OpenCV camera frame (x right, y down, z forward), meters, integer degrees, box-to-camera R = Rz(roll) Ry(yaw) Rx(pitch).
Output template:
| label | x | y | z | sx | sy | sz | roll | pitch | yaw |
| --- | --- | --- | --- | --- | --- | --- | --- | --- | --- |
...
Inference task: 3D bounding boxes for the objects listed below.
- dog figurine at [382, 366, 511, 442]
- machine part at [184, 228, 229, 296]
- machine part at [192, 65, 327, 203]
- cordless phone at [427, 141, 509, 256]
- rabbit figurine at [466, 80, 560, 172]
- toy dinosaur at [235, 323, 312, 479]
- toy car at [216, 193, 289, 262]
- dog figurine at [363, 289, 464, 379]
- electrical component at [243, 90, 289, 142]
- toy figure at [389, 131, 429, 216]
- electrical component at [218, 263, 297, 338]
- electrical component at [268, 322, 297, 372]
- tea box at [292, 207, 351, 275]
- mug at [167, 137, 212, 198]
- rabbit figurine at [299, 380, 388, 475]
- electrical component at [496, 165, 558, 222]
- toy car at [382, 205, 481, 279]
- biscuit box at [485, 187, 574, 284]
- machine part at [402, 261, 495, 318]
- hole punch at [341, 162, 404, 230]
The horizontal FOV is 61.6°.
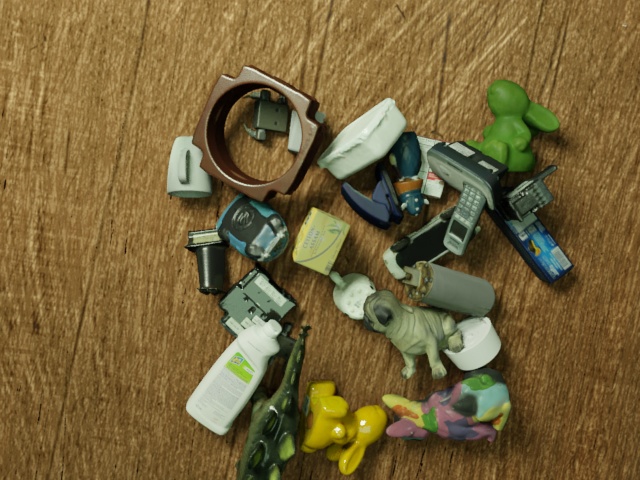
| label | x | y | z | sx | sy | sz | roll | pitch | yaw |
| --- | --- | --- | --- | --- | --- | --- | --- | --- | --- |
| dog figurine | 0.234 | 0.324 | 1.035 | 0.219 | 0.108 | 0.191 | -1 | 136 | -3 |
| machine part | -0.210 | 0.039 | 1.015 | 0.084 | 0.039 | 0.139 | -9 | 66 | -9 |
| machine part | -0.105 | -0.184 | 0.943 | 0.201 | 0.087 | 0.201 | 29 | 103 | 6 |
| cordless phone | 0.246 | -0.074 | 0.980 | 0.089 | 0.147 | 0.184 | -20 | 137 | -39 |
| rabbit figurine | 0.360 | -0.211 | 1.000 | 0.159 | 0.121 | 0.170 | -1 | 98 | -10 |
| toy dinosaur | -0.087 | 0.357 | 0.995 | 0.105 | 0.198 | 0.470 | 12 | 97 | -8 |
| toy car | -0.109 | -0.015 | 0.999 | 0.109 | 0.162 | 0.102 | -55 | 141 | -2 |
| dog figurine | 0.173 | 0.143 | 1.009 | 0.121 | 0.172 | 0.190 | -21 | 111 | 36 |
| electrical component | -0.103 | -0.236 | 1.013 | 0.078 | 0.045 | 0.102 | -4 | 100 | -31 |
| toy figure | 0.164 | -0.122 | 0.993 | 0.064 | 0.058 | 0.154 | -6 | 99 | 9 |
| electrical component | -0.129 | 0.129 | 1.039 | 0.134 | 0.058 | 0.115 | -44 | 95 | 2 |
| electrical component | -0.067 | 0.213 | 1.068 | 0.063 | 0.021 | 0.094 | 25 | 93 | -6 |
| tea box | -0.002 | -0.003 | 0.976 | 0.068 | 0.169 | 0.098 | 24 | 92 | -5 |
| mug | -0.244 | -0.137 | 0.986 | 0.081 | 0.109 | 0.107 | -3 | 83 | 5 |
| rabbit figurine | 0.053 | 0.367 | 1.047 | 0.173 | 0.122 | 0.162 | 9 | 88 | -23 |
| electrical component | 0.386 | -0.084 | 0.978 | 0.119 | 0.075 | 0.047 | -35 | 96 | -4 |
| toy car | 0.218 | 0.003 | 1.048 | 0.202 | 0.056 | 0.073 | -32 | 90 | -1 |
| biscuit box | 0.407 | -0.010 | 1.053 | 0.059 | 0.063 | 0.202 | -39 | 97 | 0 |
| machine part | 0.248 | 0.095 | 1.016 | 0.243 | 0.079 | 0.079 | 18 | 95 | -31 |
| hole punch | 0.098 | -0.070 | 0.999 | 0.092 | 0.142 | 0.115 | -24 | 83 | -2 |
